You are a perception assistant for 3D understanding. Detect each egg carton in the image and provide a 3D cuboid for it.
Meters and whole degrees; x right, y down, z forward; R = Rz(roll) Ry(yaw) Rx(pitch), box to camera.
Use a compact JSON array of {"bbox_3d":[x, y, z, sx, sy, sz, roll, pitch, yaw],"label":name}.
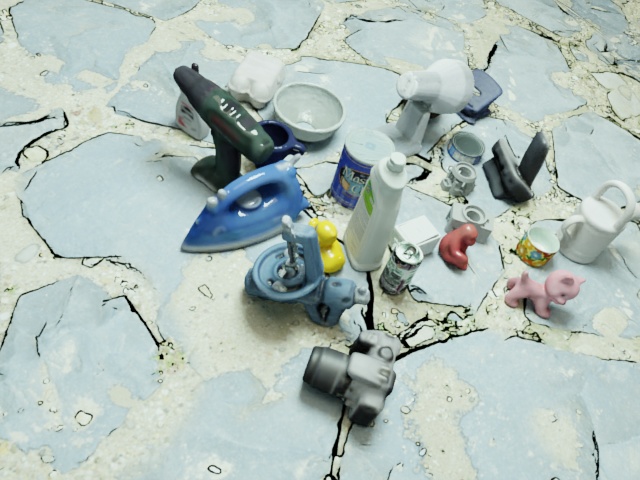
[{"bbox_3d":[-0.143,-0.374,1.329,0.107,0.069,0.150,20,51,0],"label":"egg carton"}]

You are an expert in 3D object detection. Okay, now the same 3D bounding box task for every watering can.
[{"bbox_3d":[0.588,-0.047,1.195,0.173,0.194,0.100,-26,63,-30],"label":"watering can"}]

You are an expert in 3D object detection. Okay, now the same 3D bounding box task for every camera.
[{"bbox_3d":[0.051,0.203,0.921,0.137,0.101,0.143,21,51,1],"label":"camera"}]

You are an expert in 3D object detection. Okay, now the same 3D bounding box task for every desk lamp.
[{"bbox_3d":[0.218,-0.293,1.271,0.204,0.213,0.117,-23,62,-28],"label":"desk lamp"}]

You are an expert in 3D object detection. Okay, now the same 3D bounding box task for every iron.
[{"bbox_3d":[-0.138,-0.072,1.054,0.259,0.141,0.118,-28,64,-31],"label":"iron"}]

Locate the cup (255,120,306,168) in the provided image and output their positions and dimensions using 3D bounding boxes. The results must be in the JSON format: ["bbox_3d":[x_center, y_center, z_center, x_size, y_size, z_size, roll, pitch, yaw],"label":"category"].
[{"bbox_3d":[-0.091,-0.181,1.179,0.117,0.095,0.092,19,51,0],"label":"cup"}]

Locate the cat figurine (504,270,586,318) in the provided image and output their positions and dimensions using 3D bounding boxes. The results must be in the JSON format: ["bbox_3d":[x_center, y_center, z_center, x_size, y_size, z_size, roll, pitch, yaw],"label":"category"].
[{"bbox_3d":[0.437,0.089,1.100,0.128,0.118,0.067,17,51,-2],"label":"cat figurine"}]

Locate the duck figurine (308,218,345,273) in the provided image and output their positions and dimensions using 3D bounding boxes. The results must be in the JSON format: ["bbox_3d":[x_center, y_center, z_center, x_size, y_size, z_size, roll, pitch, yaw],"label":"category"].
[{"bbox_3d":[0.010,0.004,1.071,0.078,0.086,0.104,-30,65,-31],"label":"duck figurine"}]

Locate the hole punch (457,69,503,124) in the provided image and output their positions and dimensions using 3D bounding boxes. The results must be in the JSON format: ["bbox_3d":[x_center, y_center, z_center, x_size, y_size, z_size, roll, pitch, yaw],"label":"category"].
[{"bbox_3d":[0.391,-0.366,1.452,0.101,0.091,0.108,-26,64,-30],"label":"hole punch"}]

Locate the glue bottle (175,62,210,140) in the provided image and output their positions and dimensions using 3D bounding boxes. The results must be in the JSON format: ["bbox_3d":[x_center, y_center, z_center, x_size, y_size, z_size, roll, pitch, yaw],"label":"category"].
[{"bbox_3d":[-0.258,-0.288,1.166,0.078,0.173,0.037,33,52,11],"label":"glue bottle"}]

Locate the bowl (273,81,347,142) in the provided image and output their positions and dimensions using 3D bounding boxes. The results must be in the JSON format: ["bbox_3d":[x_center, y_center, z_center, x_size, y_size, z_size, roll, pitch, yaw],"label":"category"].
[{"bbox_3d":[-0.027,-0.274,1.280,0.167,0.075,0.167,7,52,-9],"label":"bowl"}]

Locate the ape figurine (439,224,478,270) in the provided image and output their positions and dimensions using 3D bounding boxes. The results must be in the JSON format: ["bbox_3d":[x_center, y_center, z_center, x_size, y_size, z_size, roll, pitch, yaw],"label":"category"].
[{"bbox_3d":[0.283,0.005,1.140,0.076,0.092,0.078,37,53,14],"label":"ape figurine"}]

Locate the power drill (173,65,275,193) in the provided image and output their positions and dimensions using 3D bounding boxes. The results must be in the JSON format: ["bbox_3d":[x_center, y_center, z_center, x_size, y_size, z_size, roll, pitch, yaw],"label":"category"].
[{"bbox_3d":[-0.192,-0.194,1.089,0.229,0.208,0.076,35,53,13],"label":"power drill"}]

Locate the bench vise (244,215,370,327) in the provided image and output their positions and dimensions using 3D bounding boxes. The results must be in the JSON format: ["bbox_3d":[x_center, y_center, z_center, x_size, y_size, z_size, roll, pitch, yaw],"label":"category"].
[{"bbox_3d":[-0.014,0.042,0.950,0.208,0.220,0.121,4,53,-12],"label":"bench vise"}]

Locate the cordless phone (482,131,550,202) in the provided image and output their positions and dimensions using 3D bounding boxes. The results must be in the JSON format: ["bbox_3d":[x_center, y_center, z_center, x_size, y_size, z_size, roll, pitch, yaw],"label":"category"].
[{"bbox_3d":[0.448,-0.188,1.271,0.094,0.185,0.147,-2,54,-16],"label":"cordless phone"}]
